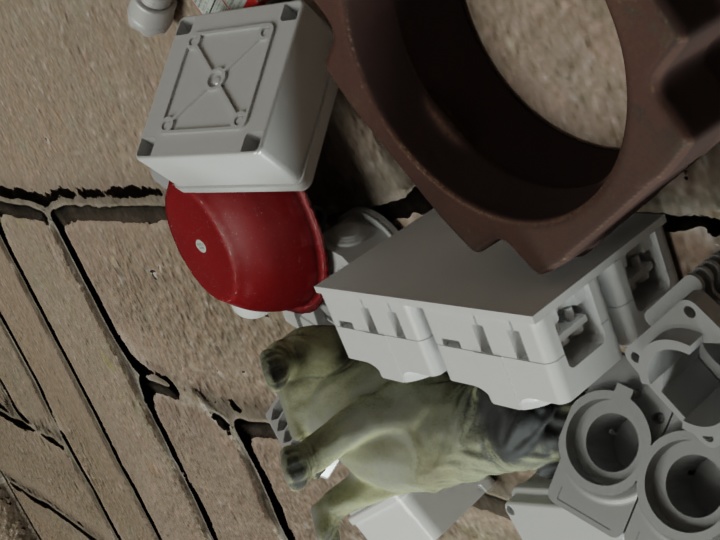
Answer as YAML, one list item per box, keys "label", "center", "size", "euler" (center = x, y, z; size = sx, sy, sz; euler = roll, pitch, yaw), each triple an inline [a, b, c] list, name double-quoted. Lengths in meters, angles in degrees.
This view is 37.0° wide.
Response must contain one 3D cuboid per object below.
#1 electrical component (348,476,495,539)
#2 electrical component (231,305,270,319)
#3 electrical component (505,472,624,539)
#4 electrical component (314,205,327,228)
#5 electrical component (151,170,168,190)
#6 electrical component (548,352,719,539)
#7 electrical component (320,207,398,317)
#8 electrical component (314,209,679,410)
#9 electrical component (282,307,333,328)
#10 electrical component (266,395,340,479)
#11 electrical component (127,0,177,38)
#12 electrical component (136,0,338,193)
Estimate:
- label: "electrical component"
  center: [0.044, 0.176, 0.846]
  size: [0.057, 0.078, 0.113]
  euler: [50, 150, 5]
- label: "electrical component"
  center: [-0.104, -0.010, 0.913]
  size: [0.079, 0.043, 0.077]
  euler: [60, 171, 35]
- label: "electrical component"
  center: [0.156, 0.163, 0.686]
  size: [0.113, 0.057, 0.078]
  euler: [-16, 105, 60]
- label: "electrical component"
  center: [-0.049, -0.034, 0.813]
  size: [0.062, 0.048, 0.048]
  euler: [-18, 104, 53]
- label: "electrical component"
  center: [-0.136, -0.088, 0.889]
  size: [0.077, 0.043, 0.079]
  euler: [35, 144, 33]
- label: "electrical component"
  center: [0.181, 0.111, 0.550]
  size: [0.150, 0.062, 0.089]
  euler: [26, 99, 42]
- label: "electrical component"
  center: [0.000, 0.000, 0.764]
  size: [0.080, 0.051, 0.080]
  euler: [37, 145, 31]
- label: "electrical component"
  center: [0.075, 0.017, 0.613]
  size: [0.186, 0.105, 0.060]
  euler: [6, 124, 54]
- label: "electrical component"
  center: [-0.038, 0.019, 0.848]
  size: [0.066, 0.048, 0.055]
  euler: [30, 149, 38]
- label: "electrical component"
  center: [-0.030, 0.142, 0.941]
  size: [0.076, 0.047, 0.083]
  euler: [25, -167, -32]
- label: "electrical component"
  center: [-0.155, -0.205, 0.811]
  size: [0.035, 0.035, 0.061]
  euler: [52, 147, 9]
- label: "electrical component"
  center: [-0.075, -0.107, 0.683]
  size: [0.109, 0.108, 0.056]
  euler: [2, 160, 35]
